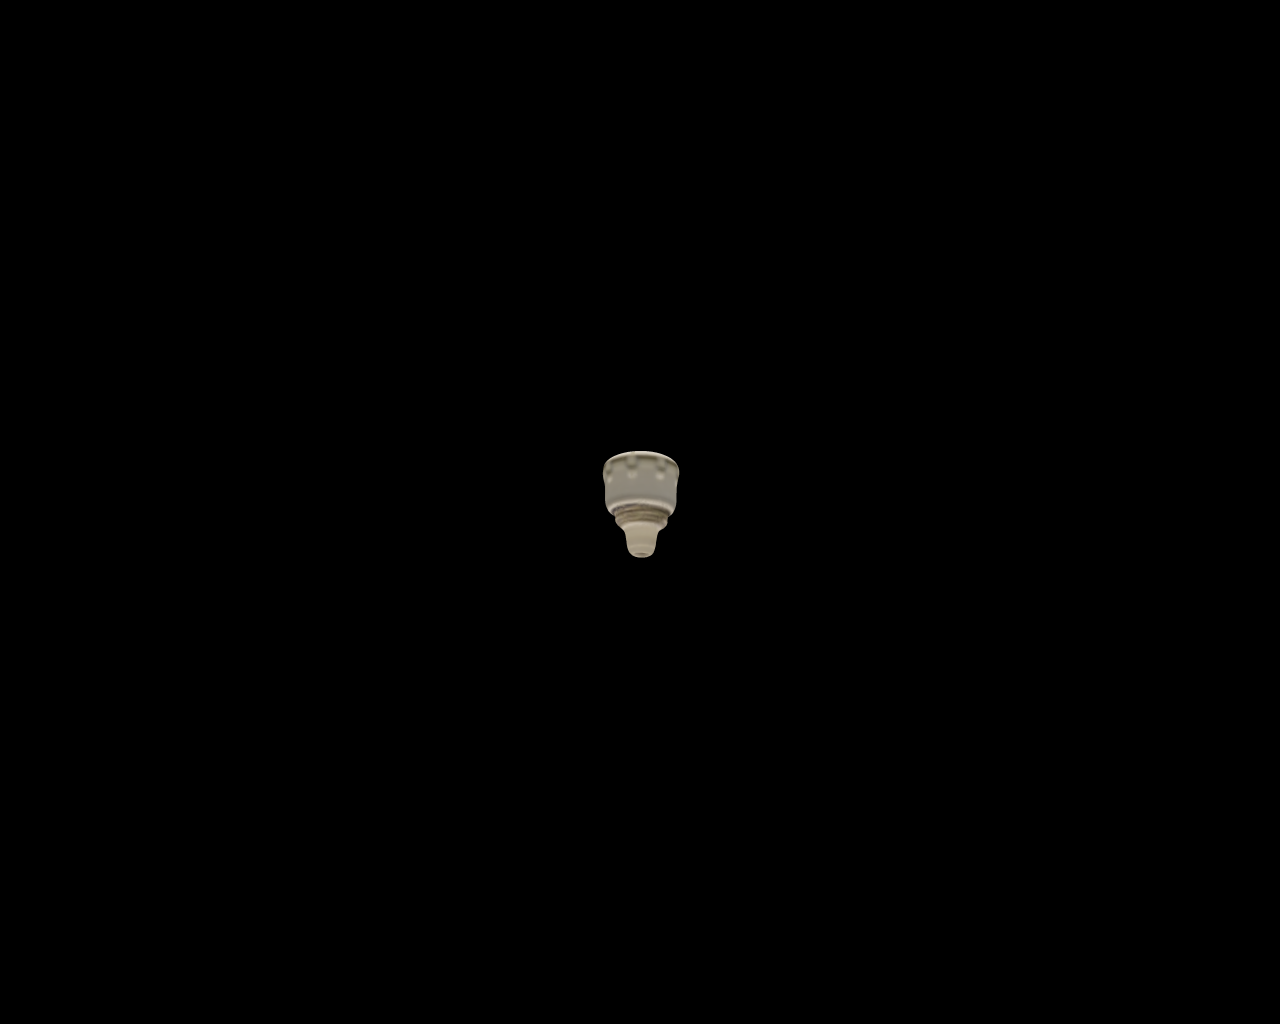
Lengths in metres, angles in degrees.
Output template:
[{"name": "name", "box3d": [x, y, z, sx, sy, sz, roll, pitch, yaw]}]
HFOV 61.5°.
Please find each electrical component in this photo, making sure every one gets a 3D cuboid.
[{"name": "electrical component", "box3d": [0.001, -0.003, 0.650, 0.048, 0.062, 0.048, 0, -18, 0]}]
